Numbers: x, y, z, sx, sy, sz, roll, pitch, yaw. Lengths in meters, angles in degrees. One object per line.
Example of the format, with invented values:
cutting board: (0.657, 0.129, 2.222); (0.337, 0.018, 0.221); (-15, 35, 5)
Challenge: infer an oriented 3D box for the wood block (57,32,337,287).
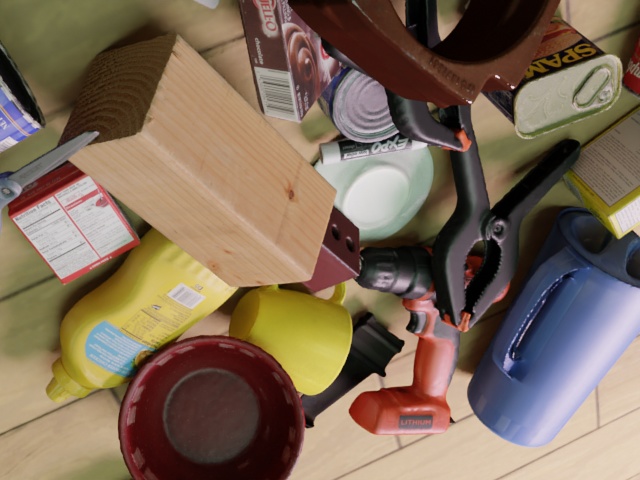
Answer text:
wood block: (-0.087, -0.053, 0.818); (0.090, 0.090, 0.205); (-6, 146, 37)

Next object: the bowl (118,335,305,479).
bowl: (-0.095, 0.162, 0.946); (0.162, 0.055, 0.162); (0, 91, -5)

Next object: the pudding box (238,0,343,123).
pudding box: (-0.019, -0.159, 0.795); (0.090, 0.039, 0.113); (-56, 150, -40)

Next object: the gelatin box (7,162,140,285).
gelatin box: (-0.197, -0.016, 0.855); (0.073, 0.030, 0.089); (-29, 132, -1)

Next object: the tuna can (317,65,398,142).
tuna can: (0.042, -0.125, 0.886); (0.086, 0.034, 0.086); (-13, 130, -17)

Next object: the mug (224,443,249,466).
mug: (-0.079, 0.188, 1.041); (0.117, 0.093, 0.081); (-57, 141, -18)

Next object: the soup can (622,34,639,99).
soup can: (0.321, -0.179, 0.960); (0.068, 0.068, 0.102); (-4, 126, -24)

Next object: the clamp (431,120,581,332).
clamp: (0.163, -0.018, 0.991); (0.164, 0.036, 0.210); (6, 100, -32)

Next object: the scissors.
scissors: (-0.245, -0.043, 0.766); (0.096, 0.016, 0.202); (26, 137, -25)

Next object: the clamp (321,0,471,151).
clamp: (0.080, -0.144, 0.843); (0.120, 0.039, 0.171); (-51, 130, -9)

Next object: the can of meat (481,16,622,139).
can of meat: (0.191, -0.141, 0.913); (0.102, 0.084, 0.057); (-21, 131, -10)

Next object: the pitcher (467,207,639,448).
pitcher: (0.242, 0.097, 1.097); (0.149, 0.145, 0.243); (22, 120, -6)

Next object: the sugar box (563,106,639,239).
sugar box: (0.326, -0.087, 1.017); (0.176, 0.093, 0.048); (-34, 134, 2)

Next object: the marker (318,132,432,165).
marker: (0.059, -0.083, 0.919); (0.121, 0.020, 0.020); (-10, 129, -8)

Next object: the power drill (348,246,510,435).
power drill: (0.089, 0.096, 1.038); (0.184, 0.057, 0.188); (7, 107, -32)

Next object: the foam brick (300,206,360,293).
foam brick: (-0.006, 0.001, 0.935); (0.051, 0.053, 0.078); (-23, 138, 29)

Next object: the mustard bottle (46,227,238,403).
mustard bottle: (-0.165, 0.072, 0.919); (0.192, 0.058, 0.096); (-43, 138, 9)

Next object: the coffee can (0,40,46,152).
coffee can: (-0.272, -0.084, 0.715); (0.140, 0.103, 0.102); (-31, 133, -2)
